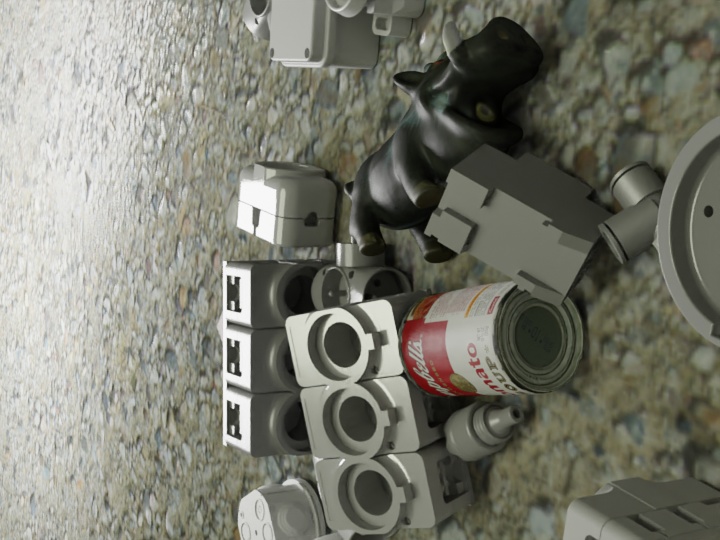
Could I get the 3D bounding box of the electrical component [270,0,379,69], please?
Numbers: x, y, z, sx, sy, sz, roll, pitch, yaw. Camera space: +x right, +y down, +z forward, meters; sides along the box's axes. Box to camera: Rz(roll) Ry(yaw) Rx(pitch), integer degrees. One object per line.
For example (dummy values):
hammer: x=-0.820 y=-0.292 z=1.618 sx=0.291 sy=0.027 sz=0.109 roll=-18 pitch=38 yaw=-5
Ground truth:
electrical component: x=-0.027 y=-0.212 z=0.828 sx=0.078 sy=0.057 sz=0.113 roll=19 pitch=108 yaw=57

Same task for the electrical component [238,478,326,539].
electrical component: x=-0.067 y=0.222 z=0.923 sx=0.080 sy=0.051 sz=0.080 roll=5 pitch=96 yaw=59

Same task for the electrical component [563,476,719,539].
electrical component: x=0.142 y=0.186 z=0.538 sx=0.062 sy=0.089 sz=0.150 roll=25 pitch=113 yaw=56

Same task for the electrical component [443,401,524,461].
electrical component: x=0.082 y=0.100 z=0.688 sx=0.061 sy=0.035 sz=0.035 roll=-37 pitch=60 yaw=51

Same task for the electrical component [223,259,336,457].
electrical component: x=-0.057 y=0.068 z=0.861 sx=0.062 sy=0.089 sz=0.150 roll=7 pitch=98 yaw=59

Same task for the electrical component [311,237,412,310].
electrical component: x=0.000 y=0.000 z=0.807 sx=0.077 sy=0.044 sz=0.079 roll=5 pitch=96 yaw=59

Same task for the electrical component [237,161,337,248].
electrical component: x=-0.062 y=-0.057 z=0.897 sx=0.095 sy=0.054 sz=0.059 roll=24 pitch=112 yaw=56

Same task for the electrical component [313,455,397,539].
electrical component: x=0.004 y=0.155 z=0.811 sx=0.077 sy=0.043 sz=0.079 roll=62 pitch=141 yaw=36

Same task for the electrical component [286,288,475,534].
electrical component: x=0.011 y=0.096 z=0.729 sx=0.089 sy=0.062 sz=0.150 roll=-12 pitch=90 yaw=36

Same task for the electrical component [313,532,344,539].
electrical component: x=-0.017 y=0.239 z=0.848 sx=0.045 sy=0.045 sz=0.055 roll=-45 pitch=54 yaw=50

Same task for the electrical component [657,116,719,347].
electrical component: x=0.192 y=-0.017 z=0.473 sx=0.108 sy=0.060 sz=0.108 roll=5 pitch=96 yaw=59

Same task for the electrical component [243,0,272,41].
electrical component: x=-0.060 y=-0.214 z=0.895 sx=0.077 sy=0.044 sz=0.079 roll=-40 pitch=58 yaw=52

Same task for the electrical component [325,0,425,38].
electrical component: x=0.010 y=-0.208 z=0.768 sx=0.058 sy=0.057 sz=0.078 roll=28 pitch=115 yaw=55
